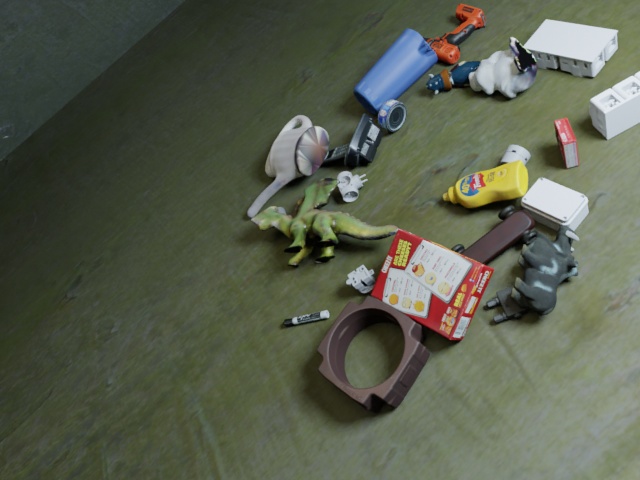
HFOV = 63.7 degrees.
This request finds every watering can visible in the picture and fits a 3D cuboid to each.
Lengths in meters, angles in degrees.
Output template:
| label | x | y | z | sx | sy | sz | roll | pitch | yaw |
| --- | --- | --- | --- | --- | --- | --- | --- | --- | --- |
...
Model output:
| label | x | y | z | sx | sy | sz | roll | pitch | yaw |
| --- | --- | --- | --- | --- | --- | --- | --- | --- | --- |
| watering can | -0.093 | -0.219 | 1.516 | 0.103 | 0.352 | 0.224 | 31 | -18 | -37 |

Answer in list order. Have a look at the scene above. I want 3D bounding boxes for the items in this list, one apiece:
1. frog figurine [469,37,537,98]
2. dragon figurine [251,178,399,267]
| label | x | y | z | sx | sy | sz | roll | pitch | yaw |
| --- | --- | --- | --- | --- | --- | --- | --- | --- | --- |
| frog figurine | 0.473 | -0.425 | 1.335 | 0.123 | 0.139 | 0.157 | -4 | -20 | -33 |
| dragon figurine | 0.004 | -0.067 | 1.331 | 0.408 | 0.248 | 0.120 | -13 | -34 | 21 |
